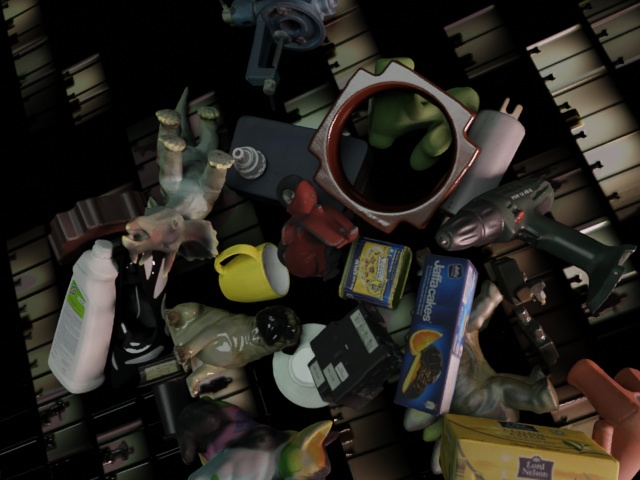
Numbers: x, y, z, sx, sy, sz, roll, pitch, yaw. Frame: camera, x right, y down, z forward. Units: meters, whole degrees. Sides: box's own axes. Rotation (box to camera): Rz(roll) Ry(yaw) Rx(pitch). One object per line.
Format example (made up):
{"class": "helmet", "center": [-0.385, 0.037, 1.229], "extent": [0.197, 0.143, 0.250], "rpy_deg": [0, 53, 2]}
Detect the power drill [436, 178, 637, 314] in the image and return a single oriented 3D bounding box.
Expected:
{"class": "power drill", "center": [0.287, 0.005, 0.706], "extent": [0.208, 0.232, 0.085], "rpy_deg": [31, 132, 27]}

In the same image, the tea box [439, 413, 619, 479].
{"class": "tea box", "center": [0.228, 0.251, 0.608], "extent": [0.170, 0.098, 0.068], "rpy_deg": [5, 90, 3]}

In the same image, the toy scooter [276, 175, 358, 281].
{"class": "toy scooter", "center": [-0.002, -0.002, 0.797], "extent": [0.135, 0.183, 0.075], "rpy_deg": [26, 48, 28]}

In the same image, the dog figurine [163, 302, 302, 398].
{"class": "dog figurine", "center": [-0.138, 0.137, 0.853], "extent": [0.191, 0.121, 0.172], "rpy_deg": [-20, 47, -16]}

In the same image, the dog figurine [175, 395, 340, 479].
{"class": "dog figurine", "center": [-0.085, 0.295, 0.789], "extent": [0.219, 0.108, 0.192], "rpy_deg": [-21, 54, -3]}

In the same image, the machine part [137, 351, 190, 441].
{"class": "machine part", "center": [-0.243, 0.253, 0.866], "extent": [0.084, 0.039, 0.139], "rpy_deg": [-19, 74, -15]}

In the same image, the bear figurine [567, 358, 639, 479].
{"class": "bear figurine", "center": [0.364, 0.272, 0.692], "extent": [0.120, 0.132, 0.195], "rpy_deg": [11, 114, -17]}

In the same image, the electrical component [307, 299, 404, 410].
{"class": "electrical component", "center": [0.045, 0.168, 0.760], "extent": [0.134, 0.058, 0.115], "rpy_deg": [-45, 39, 17]}

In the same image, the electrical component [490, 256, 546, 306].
{"class": "electrical component", "center": [0.278, 0.059, 0.755], "extent": [0.045, 0.102, 0.078], "rpy_deg": [-21, 85, 5]}

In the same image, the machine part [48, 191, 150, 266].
{"class": "machine part", "center": [-0.353, -0.013, 0.885], "extent": [0.179, 0.179, 0.056], "rpy_deg": [-27, 76, 7]}

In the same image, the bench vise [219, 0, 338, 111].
{"class": "bench vise", "center": [-0.086, -0.354, 0.917], "extent": [0.224, 0.128, 0.240], "rpy_deg": [6, 73, 13]}

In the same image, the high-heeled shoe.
{"class": "high-heeled shoe", "center": [-0.303, 0.123, 0.859], "extent": [0.086, 0.145, 0.248], "rpy_deg": [19, 82, 18]}

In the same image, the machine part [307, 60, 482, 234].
{"class": "machine part", "center": [0.102, -0.127, 0.750], "extent": [0.201, 0.087, 0.201], "rpy_deg": [35, 105, 5]}

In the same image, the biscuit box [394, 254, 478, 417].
{"class": "biscuit box", "center": [0.154, 0.122, 0.702], "extent": [0.063, 0.059, 0.202], "rpy_deg": [8, 77, 28]}

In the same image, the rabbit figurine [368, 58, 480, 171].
{"class": "rabbit figurine", "center": [0.163, -0.195, 0.826], "extent": [0.170, 0.121, 0.159], "rpy_deg": [3, 77, -1]}

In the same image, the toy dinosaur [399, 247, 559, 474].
{"class": "toy dinosaur", "center": [0.215, 0.219, 0.736], "extent": [0.199, 0.105, 0.471], "rpy_deg": [-28, 64, 15]}

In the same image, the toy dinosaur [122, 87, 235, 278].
{"class": "toy dinosaur", "center": [-0.218, -0.100, 0.878], "extent": [0.131, 0.405, 0.192], "rpy_deg": [11, 120, -15]}

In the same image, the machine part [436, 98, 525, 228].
{"class": "machine part", "center": [0.235, -0.104, 0.806], "extent": [0.079, 0.079, 0.243], "rpy_deg": [28, 87, 18]}

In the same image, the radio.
{"class": "radio", "center": [-0.038, -0.116, 0.882], "extent": [0.230, 0.073, 0.131], "rpy_deg": [15, 84, 18]}

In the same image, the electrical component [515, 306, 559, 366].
{"class": "electrical component", "center": [0.302, 0.135, 0.747], "extent": [0.021, 0.094, 0.063], "rpy_deg": [-34, 35, 8]}
